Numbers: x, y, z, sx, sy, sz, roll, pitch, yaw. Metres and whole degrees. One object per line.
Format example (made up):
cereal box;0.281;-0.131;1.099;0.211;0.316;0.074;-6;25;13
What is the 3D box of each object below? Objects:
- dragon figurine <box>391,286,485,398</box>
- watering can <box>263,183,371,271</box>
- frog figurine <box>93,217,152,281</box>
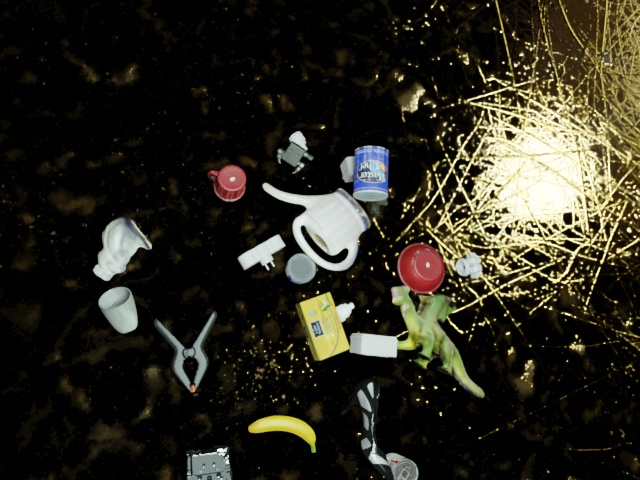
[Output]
dragon figurine;0.358;0.274;1.541;0.408;0.120;0.247;34;62;-14
watering can;0.005;-0.077;1.529;0.227;0.102;0.348;-37;87;-22
frog figurine;-0.538;0.020;1.355;0.160;0.120;0.139;-37;55;-12
